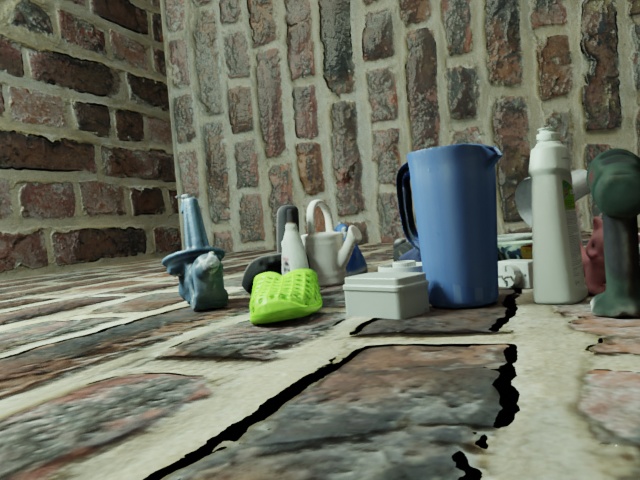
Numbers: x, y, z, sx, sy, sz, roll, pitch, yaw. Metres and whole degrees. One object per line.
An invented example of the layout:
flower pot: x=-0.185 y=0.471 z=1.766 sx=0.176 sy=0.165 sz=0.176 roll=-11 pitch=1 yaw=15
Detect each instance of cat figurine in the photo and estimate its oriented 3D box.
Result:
cat figurine: x=0.428 y=0.022 z=0.876 sx=0.067 sy=0.118 sz=0.127 roll=-5 pitch=2 yaw=-10

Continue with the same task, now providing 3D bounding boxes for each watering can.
watering can: x=0.013 y=0.004 z=1.297 sx=0.172 sy=0.194 sz=0.101 roll=-4 pitch=2 yaw=12

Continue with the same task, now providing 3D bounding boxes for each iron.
iron: x=0.063 y=0.021 z=1.478 sx=0.118 sy=0.141 sz=0.258 roll=-5 pitch=2 yaw=-3

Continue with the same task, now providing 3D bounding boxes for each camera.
camera: x=0.238 y=0.027 z=1.478 sx=0.142 sy=0.101 sz=0.137 roll=-3 pitch=3 yaw=44

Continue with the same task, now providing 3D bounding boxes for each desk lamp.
desk lamp: x=0.541 y=-0.047 z=1.265 sx=0.204 sy=0.213 sz=0.117 roll=-6 pitch=2 yaw=-27

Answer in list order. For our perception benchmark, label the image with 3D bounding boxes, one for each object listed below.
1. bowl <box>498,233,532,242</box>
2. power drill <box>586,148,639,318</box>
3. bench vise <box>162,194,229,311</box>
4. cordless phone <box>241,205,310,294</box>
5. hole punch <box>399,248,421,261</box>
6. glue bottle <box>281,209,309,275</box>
bowl: x=0.460 y=0.024 z=1.411 sx=0.167 sy=0.075 sz=0.167 roll=-5 pitch=2 yaw=0
power drill: x=0.376 y=-0.014 z=0.722 sx=0.075 sy=0.208 sz=0.230 roll=-4 pitch=2 yaw=23
bench vise: x=-0.221 y=0.017 z=1.087 sx=0.122 sy=0.220 sz=0.206 roll=-6 pitch=3 yaw=-43
cordless phone: x=-0.096 y=0.020 z=1.216 sx=0.148 sy=0.185 sz=0.093 roll=-6 pitch=3 yaw=-43
hole punch: x=0.239 y=0.037 z=1.332 sx=0.100 sy=0.091 sz=0.109 roll=-3 pitch=2 yaw=33
glue bottle: x=-0.052 y=0.026 z=1.121 sx=0.037 sy=0.173 sz=0.078 roll=-6 pitch=2 yaw=-27
